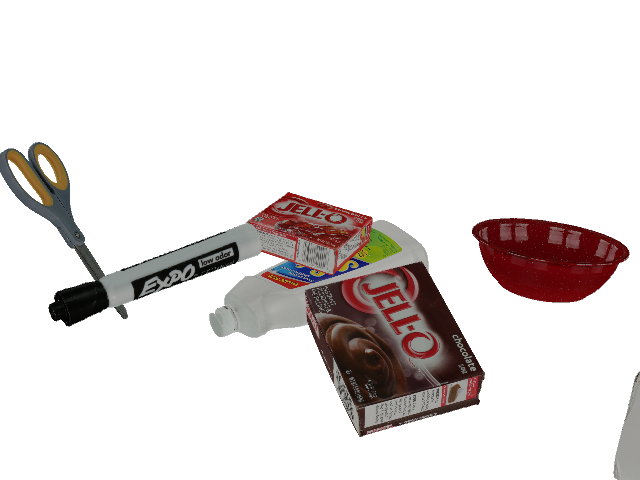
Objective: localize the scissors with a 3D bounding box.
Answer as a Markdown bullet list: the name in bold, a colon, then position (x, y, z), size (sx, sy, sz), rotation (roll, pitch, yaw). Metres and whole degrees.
- **scissors**: position (-0.247, -0.019, 1.074), size (0.016, 0.201, 0.096), rotation (-27, 26, 23)

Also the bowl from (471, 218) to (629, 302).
- **bowl**: position (0.235, 0.024, 1.113), size (0.162, 0.055, 0.162), rotation (5, 17, -2)

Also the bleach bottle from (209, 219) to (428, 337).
- **bleach bottle**: position (-0.005, 0.054, 1.205), size (0.250, 0.068, 0.103), rotation (-22, 38, -27)

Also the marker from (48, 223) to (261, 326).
- **marker**: position (-0.086, 0.018, 0.567), size (0.120, 0.020, 0.020), rotation (-21, 10, -29)

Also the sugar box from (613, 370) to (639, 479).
- **sugar box**: position (0.310, 0.161, 0.780), size (0.176, 0.093, 0.048), rotation (16, 28, 24)

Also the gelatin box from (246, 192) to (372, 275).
- **gelatin box**: position (-0.010, -0.008, 0.940), size (0.089, 0.030, 0.073), rotation (18, 31, 22)

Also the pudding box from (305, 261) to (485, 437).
- **pudding box**: position (0.048, 0.071, 0.727), size (0.090, 0.039, 0.113), rotation (-14, 47, -12)
